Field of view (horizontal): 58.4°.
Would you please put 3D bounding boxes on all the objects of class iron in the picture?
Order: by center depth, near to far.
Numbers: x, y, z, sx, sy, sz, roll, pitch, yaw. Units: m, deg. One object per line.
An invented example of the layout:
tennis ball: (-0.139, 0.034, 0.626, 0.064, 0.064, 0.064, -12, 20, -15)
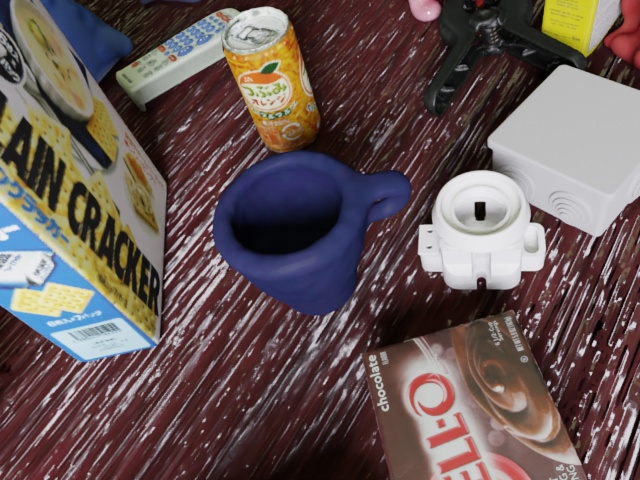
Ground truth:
iron: (-0.325, -0.215, 0.580, 0.257, 0.142, 0.119, 17, 62, 26)

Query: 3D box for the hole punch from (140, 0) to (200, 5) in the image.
hole punch: (-0.167, -0.334, 0.651, 0.100, 0.091, 0.109, 13, 60, 24)

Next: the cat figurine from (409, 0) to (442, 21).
cat figurine: (0.094, -0.271, 0.514, 0.067, 0.118, 0.127, -37, 54, -11)

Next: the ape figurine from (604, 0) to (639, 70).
ape figurine: (0.250, -0.169, 0.413, 0.076, 0.092, 0.078, 13, 60, 24)

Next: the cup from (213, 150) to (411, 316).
cup: (0.003, 0.001, 0.361, 0.117, 0.095, 0.091, -17, 53, 4)
